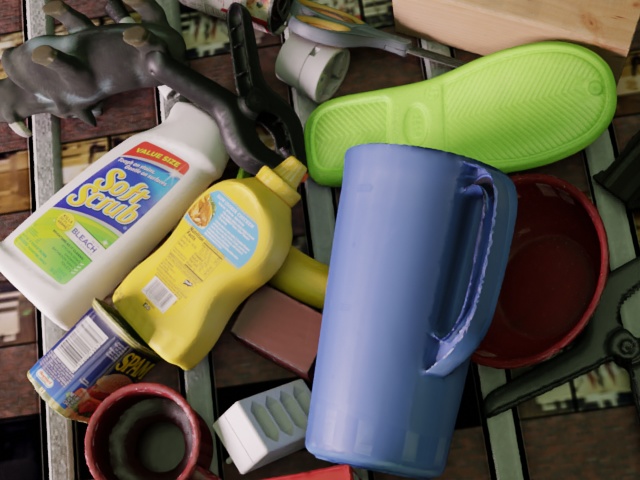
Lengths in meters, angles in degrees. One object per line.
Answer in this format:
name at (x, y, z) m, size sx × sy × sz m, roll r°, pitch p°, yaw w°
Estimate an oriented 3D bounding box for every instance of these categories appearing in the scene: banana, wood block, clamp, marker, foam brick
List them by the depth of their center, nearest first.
clamp at (0.236, 0.091, 0.865) m, size 0.165 × 0.036 × 0.210 m, roll 20°, pitch 78°, yaw 15°
foam brick at (-0.028, 0.078, 0.895) m, size 0.078 × 0.053 × 0.051 m, roll 27°, pitch 79°, yaw 14°
banana at (-0.021, 0.012, 0.921) m, size 0.198 × 0.037 × 0.069 m, roll 42°, pitch 84°, yaw 16°
wood block at (0.175, -0.213, 0.934) m, size 0.206 × 0.091 × 0.090 m, roll 17°, pitch 77°, yaw 12°
clamp at (-0.062, -0.125, 0.934) m, size 0.171 × 0.039 × 0.120 m, roll 50°, pitch 60°, yaw -15°
marker at (-0.168, -0.182, 1.006) m, size 0.020 × 0.020 × 0.121 m, roll -34°, pitch 72°, yaw -3°

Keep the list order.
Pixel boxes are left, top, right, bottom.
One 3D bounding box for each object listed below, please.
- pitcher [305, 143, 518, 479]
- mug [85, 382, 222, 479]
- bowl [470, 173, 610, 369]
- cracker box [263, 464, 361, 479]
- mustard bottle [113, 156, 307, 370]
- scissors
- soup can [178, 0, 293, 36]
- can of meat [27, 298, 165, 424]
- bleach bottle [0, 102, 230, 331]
pitcher at (0.068, 0.054, 0.811) m, size 0.145 × 0.149 × 0.243 m, roll 9°, pitch 81°, yaw 14°
mug at (-0.123, 0.173, 0.864) m, size 0.117 × 0.081 × 0.093 m, roll 27°, pitch 79°, yaw 14°
bowl at (0.169, 0.030, 0.861) m, size 0.162 × 0.055 × 0.162 m, roll -18°, pitch 61°, yaw 36°
cracker box at (-0.067, 0.228, 0.798) m, size 0.214 × 0.164 × 0.072 m, roll -11°, pitch 71°, yaw 4°
mustard bottle at (-0.080, 0.008, 0.881) m, size 0.191 × 0.058 × 0.096 m, roll -49°, pitch 55°, yaw 0°
scissors at (0.058, -0.172, 0.948) m, size 0.202 × 0.096 × 0.016 m, roll 25°, pitch 118°, yaw 15°
soup can at (-0.076, -0.236, 0.985) m, size 0.102 × 0.068 × 0.068 m, roll 21°, pitch 77°, yaw 13°
can of meat at (-0.184, 0.103, 0.883) m, size 0.084 × 0.102 × 0.057 m, roll -45°, pitch 73°, yaw -5°
bleach bottle at (-0.169, -0.042, 0.945) m, size 0.103 × 0.068 × 0.250 m, roll 40°, pitch 80°, yaw 16°
